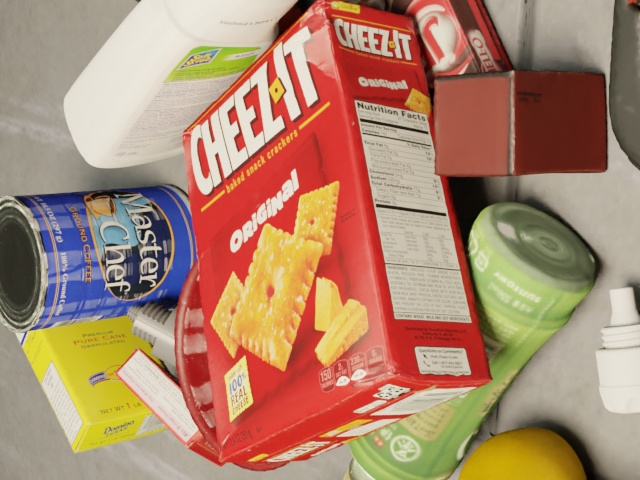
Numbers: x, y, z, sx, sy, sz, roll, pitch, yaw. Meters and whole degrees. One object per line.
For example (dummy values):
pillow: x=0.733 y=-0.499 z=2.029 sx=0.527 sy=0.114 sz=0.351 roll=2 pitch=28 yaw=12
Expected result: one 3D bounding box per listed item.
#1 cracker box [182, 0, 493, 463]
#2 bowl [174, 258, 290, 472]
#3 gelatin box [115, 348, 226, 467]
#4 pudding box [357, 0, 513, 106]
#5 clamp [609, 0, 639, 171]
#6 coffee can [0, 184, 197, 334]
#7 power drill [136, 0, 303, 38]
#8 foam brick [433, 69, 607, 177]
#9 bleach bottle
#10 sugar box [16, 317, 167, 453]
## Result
cracker box: x=-0.004 y=0.001 z=0.593 sx=0.164 sy=0.071 sz=0.214 roll=-34 pitch=58 yaw=47
bowl: x=-0.030 y=0.073 z=0.727 sx=0.162 sy=0.055 sz=0.162 roll=0 pitch=90 yaw=46
gelatin box: x=-0.105 y=0.127 z=0.804 sx=0.089 sy=0.073 sz=0.030 roll=38 pitch=81 yaw=27
pudding box: x=0.052 y=-0.103 z=0.628 sx=0.114 sy=0.039 sz=0.090 roll=-36 pitch=69 yaw=46
clamp: x=0.194 y=-0.040 z=0.475 sx=0.165 sy=0.036 sz=0.210 roll=-28 pitch=72 yaw=46
coffee can: x=-0.174 y=0.012 z=0.825 sx=0.103 sy=0.140 sz=0.103 roll=9 pitch=102 yaw=48
power drill: x=-0.067 y=-0.230 z=0.735 sx=0.185 sy=0.057 sz=0.188 roll=30 pitch=120 yaw=39
foam brick: x=0.103 y=-0.059 z=0.547 sx=0.051 sy=0.078 sz=0.053 roll=4 pitch=96 yaw=50
bleach bottle: x=-0.070 y=-0.118 z=0.631 sx=0.251 sy=0.102 sz=0.068 roll=-31 pitch=80 yaw=56
sugar box: x=-0.195 y=0.089 z=0.896 sx=0.176 sy=0.093 sz=0.048 roll=55 pitch=131 yaw=28
